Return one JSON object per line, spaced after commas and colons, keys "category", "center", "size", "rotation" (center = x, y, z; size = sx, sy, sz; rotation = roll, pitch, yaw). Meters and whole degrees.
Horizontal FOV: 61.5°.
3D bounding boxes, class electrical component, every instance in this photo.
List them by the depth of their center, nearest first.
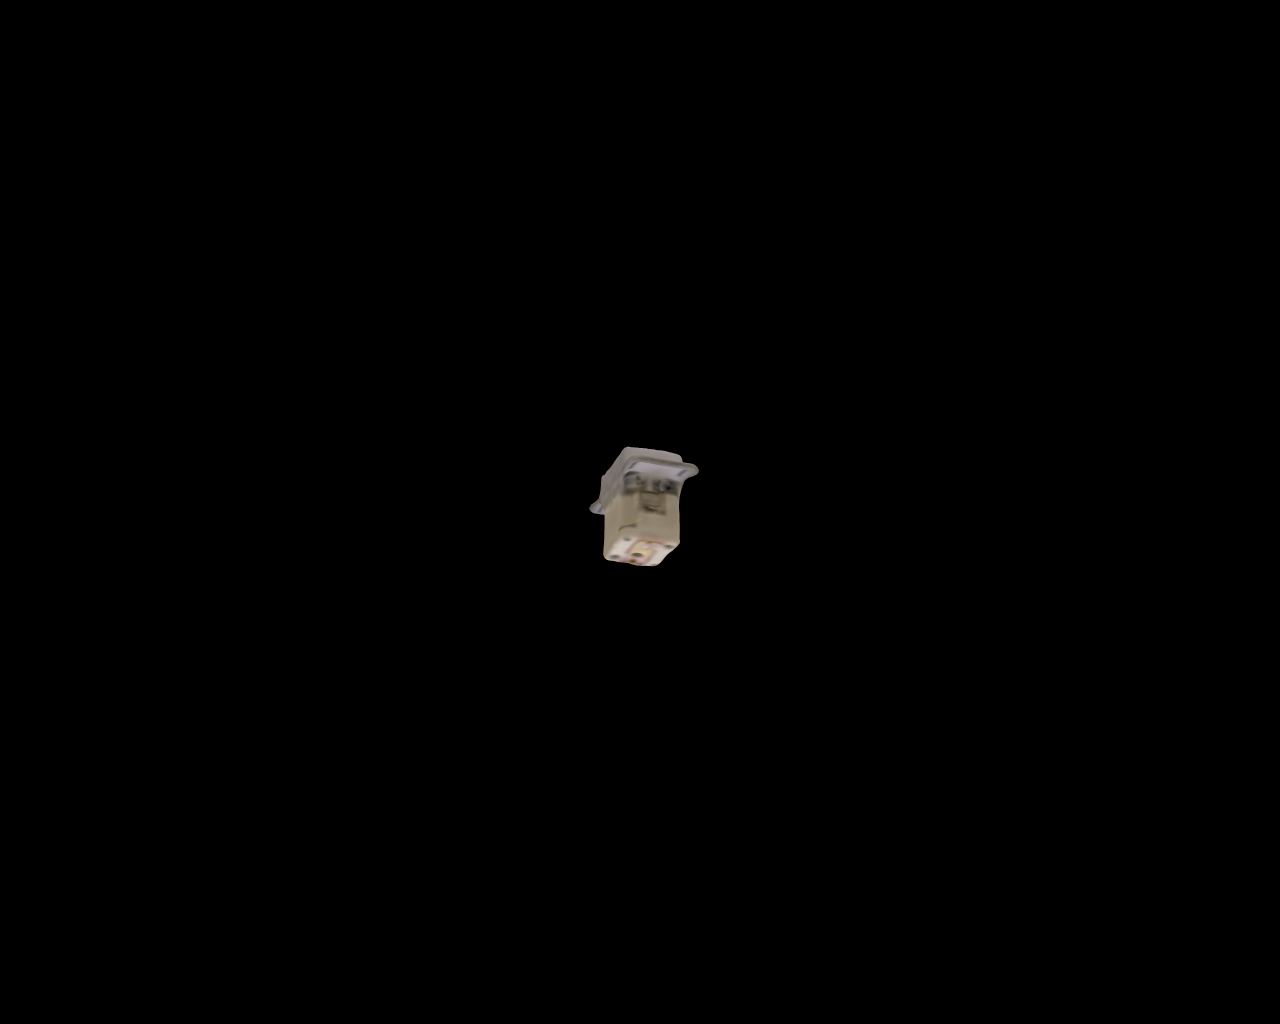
{"category": "electrical component", "center": [0.001, -0.003, 0.650], "size": [0.042, 0.064, 0.081], "rotation": [8, -26, -18]}
